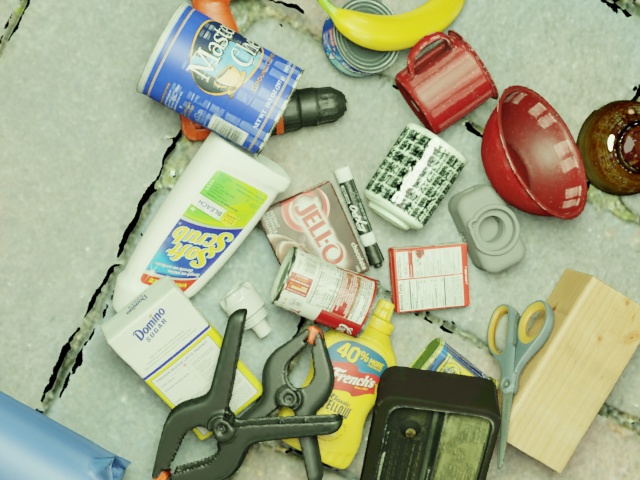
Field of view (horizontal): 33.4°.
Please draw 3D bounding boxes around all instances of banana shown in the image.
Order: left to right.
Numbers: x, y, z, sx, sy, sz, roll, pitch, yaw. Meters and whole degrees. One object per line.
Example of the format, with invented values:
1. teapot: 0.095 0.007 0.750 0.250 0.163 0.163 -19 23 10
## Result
1. banana: 0.091 -0.241 1.155 0.197 0.037 0.069 -13 95 -32

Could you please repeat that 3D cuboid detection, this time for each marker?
1. marker: 0.045 -0.025 1.209 0.020 0.020 0.121 -22 97 -5

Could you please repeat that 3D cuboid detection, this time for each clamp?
1. clamp: -0.090 0.198 1.127 0.164 0.036 0.210 42 100 0
2. clamp: -0.024 0.180 1.155 0.120 0.039 0.171 28 94 1

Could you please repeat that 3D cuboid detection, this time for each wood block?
1. wood block: 0.276 0.146 1.215 0.090 0.091 0.206 31 90 -8

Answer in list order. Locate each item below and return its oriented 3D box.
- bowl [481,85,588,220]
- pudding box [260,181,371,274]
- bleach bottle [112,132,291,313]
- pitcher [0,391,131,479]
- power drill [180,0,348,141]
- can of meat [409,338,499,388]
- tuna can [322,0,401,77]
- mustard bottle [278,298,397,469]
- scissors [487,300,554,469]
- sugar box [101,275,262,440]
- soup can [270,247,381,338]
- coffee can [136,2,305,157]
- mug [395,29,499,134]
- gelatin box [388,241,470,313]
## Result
1. bowl: 0.228 -0.088 1.185 0.055 0.161 0.162 -28 100 40
2. pudding box: -0.008 0.002 1.194 0.090 0.039 0.113 -25 97 -5
3. bleach bottle: -0.141 0.010 1.155 0.102 0.068 0.251 29 102 -24
4. pitcher: -0.338 0.240 1.133 0.243 0.145 0.149 33 77 -5
5. power drill: -0.069 -0.206 1.162 0.184 0.057 0.188 -8 95 -6
6. can of meat: 0.138 0.174 1.216 0.084 0.057 0.102 39 89 -7
7. tuna can: 0.046 -0.224 1.175 0.086 0.034 0.086 1 87 -26
8. mustard bottle: 0.032 0.154 1.200 0.096 0.058 0.191 28 90 -6
9. scissors: 0.222 0.146 1.167 0.016 0.201 0.096 33 128 -30
10. sugar box: -0.146 0.128 1.152 0.093 0.048 0.176 -38 119 -4
11. soup can: 0.005 0.056 1.144 0.102 0.068 0.068 22 91 -9
12. coffee can: -0.101 -0.163 1.085 0.140 0.103 0.103 28 90 -7
13. mug: 0.132 -0.177 1.167 0.081 0.093 0.117 -35 138 1
14. gelatin box: 0.124 0.042 1.219 0.089 0.030 0.073 -5 96 -7
